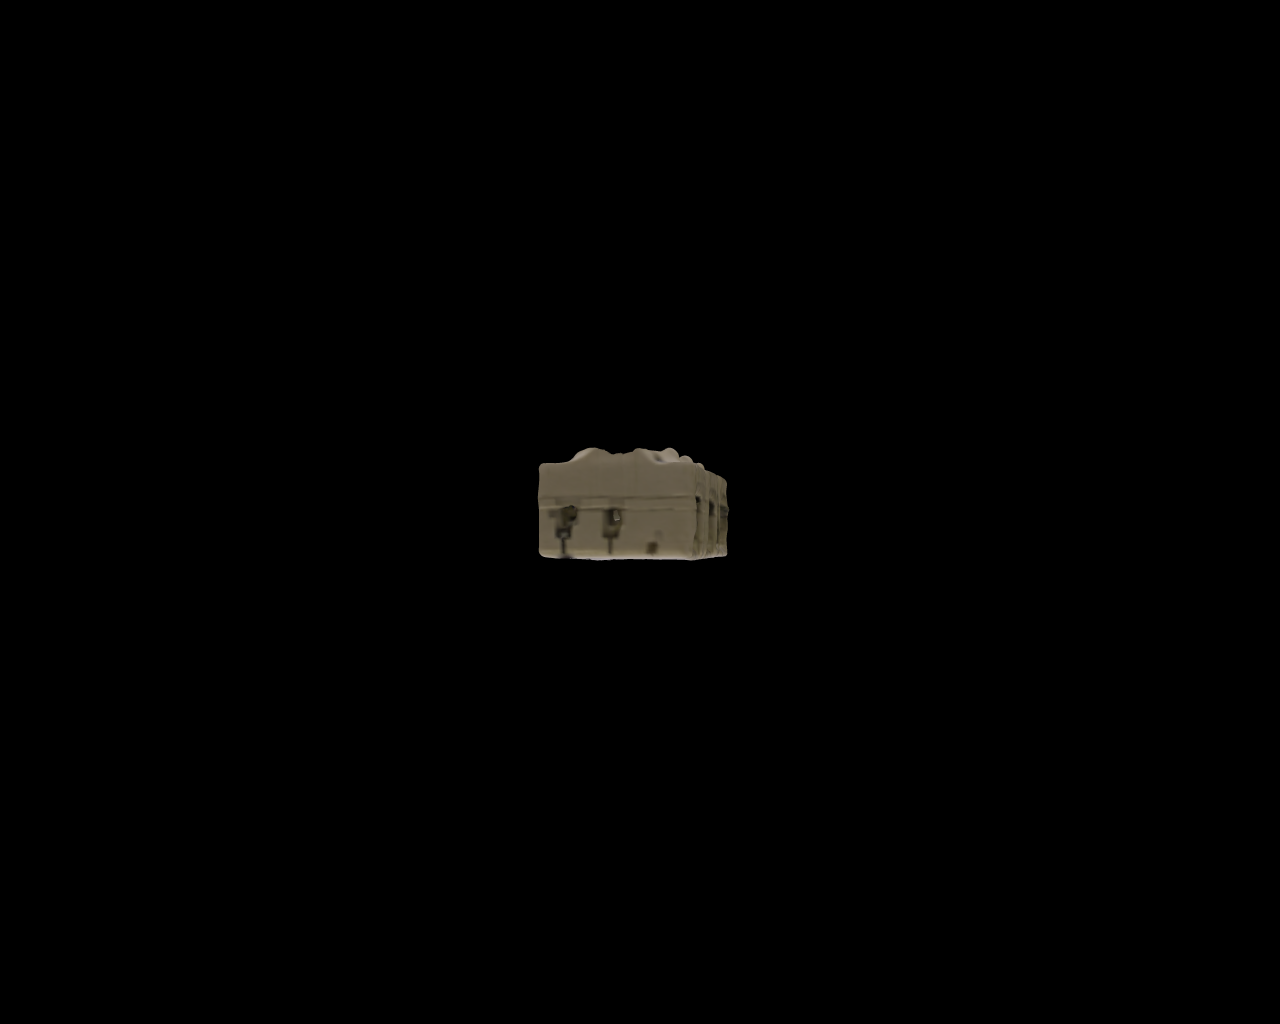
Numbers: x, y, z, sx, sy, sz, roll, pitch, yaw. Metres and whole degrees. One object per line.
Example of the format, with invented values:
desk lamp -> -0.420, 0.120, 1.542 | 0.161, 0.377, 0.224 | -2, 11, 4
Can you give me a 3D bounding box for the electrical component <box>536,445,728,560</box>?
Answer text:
electrical component -> 0.001, -0.003, 0.650 | 0.089, 0.061, 0.150 | 0, -2, 11
